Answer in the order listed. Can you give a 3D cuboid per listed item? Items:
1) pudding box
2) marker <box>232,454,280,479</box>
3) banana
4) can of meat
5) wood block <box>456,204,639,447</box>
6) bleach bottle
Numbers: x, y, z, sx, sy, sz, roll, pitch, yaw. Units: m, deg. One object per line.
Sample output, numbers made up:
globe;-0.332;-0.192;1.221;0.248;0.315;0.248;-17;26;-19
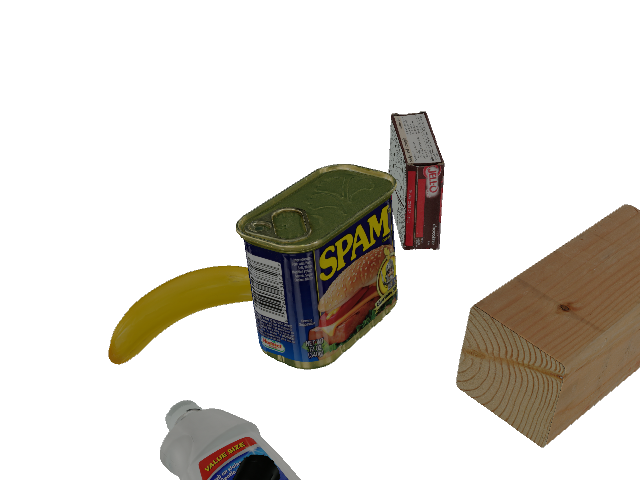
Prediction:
pudding box;0.088;-0.057;0.992;0.039;0.090;0.113;-2;31;-5
marker;-0.042;0.123;0.420;0.020;0.020;0.121;0;24;18
banana;-0.124;0.064;0.998;0.198;0.069;0.037;-18;23;15
can of meat;0.003;0.015;0.626;0.058;0.084;0.101;16;35;34
wood block;0.214;0.062;0.859;0.205;0.090;0.091;-28;48;-34
bleach bottle;-0.058;0.198;0.770;0.102;0.068;0.251;-18;34;-24
